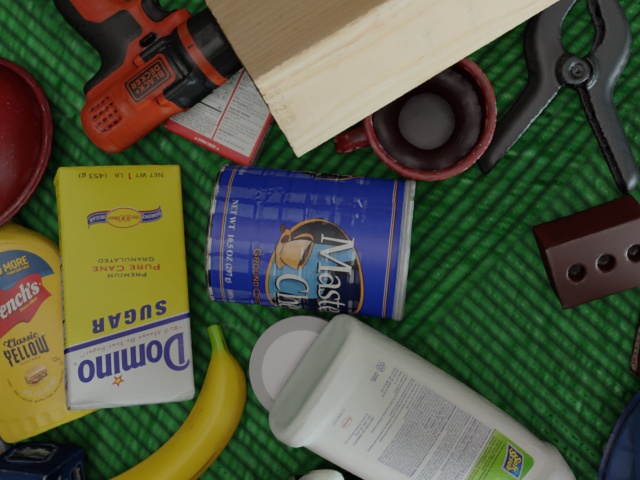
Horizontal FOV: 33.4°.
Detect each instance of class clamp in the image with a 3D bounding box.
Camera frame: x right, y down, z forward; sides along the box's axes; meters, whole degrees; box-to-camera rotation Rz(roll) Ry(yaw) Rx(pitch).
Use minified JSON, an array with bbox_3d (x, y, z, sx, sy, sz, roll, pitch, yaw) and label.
[{"bbox_3d":[0.195,-0.116,0.790,0.120,0.039,0.171,16,96,-8],"label":"clamp"}]

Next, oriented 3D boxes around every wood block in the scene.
[{"bbox_3d":[0.042,-0.158,0.703,0.206,0.090,0.091,-31,55,1],"label":"wood block"}]

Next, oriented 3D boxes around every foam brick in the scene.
[{"bbox_3d":[0.203,0.009,0.779,0.078,0.051,0.053,-20,108,6],"label":"foam brick"}]

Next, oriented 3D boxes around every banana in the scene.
[{"bbox_3d":[-0.116,0.160,0.826,0.070,0.037,0.198,41,93,24],"label":"banana"}]

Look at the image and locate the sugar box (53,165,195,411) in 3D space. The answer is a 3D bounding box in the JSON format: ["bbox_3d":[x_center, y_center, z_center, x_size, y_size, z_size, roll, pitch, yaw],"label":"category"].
[{"bbox_3d":[-0.145,0.034,0.790,0.093,0.048,0.176,-3,79,-16],"label":"sugar box"}]

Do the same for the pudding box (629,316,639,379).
[{"bbox_3d":[0.287,0.055,0.788,0.090,0.039,0.113,11,96,1],"label":"pudding box"}]

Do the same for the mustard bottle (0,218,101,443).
[{"bbox_3d":[-0.230,0.050,0.817,0.096,0.058,0.191,-22,90,2],"label":"mustard bottle"}]

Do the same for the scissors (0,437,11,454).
[{"bbox_3d":[-0.326,0.199,0.851,0.202,0.016,0.096,-1,90,4],"label":"scissors"}]

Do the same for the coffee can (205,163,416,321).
[{"bbox_3d":[-0.005,0.001,0.776,0.140,0.103,0.103,5,92,4],"label":"coffee can"}]

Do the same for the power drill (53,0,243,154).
[{"bbox_3d":[-0.130,-0.183,0.781,0.184,0.057,0.188,-34,79,11],"label":"power drill"}]

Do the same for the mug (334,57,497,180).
[{"bbox_3d":[0.067,-0.085,0.777,0.117,0.081,0.093,-20,90,4],"label":"mug"}]

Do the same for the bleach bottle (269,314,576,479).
[{"bbox_3d":[0.092,0.158,0.770,0.250,0.068,0.102,35,89,-17],"label":"bleach bottle"}]

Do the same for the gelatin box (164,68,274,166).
[{"bbox_3d":[-0.066,-0.109,0.813,0.073,0.030,0.089,26,94,4],"label":"gelatin box"}]

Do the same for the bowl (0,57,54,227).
[{"bbox_3d":[-0.283,-0.078,0.791,0.162,0.055,0.162,-4,72,11],"label":"bowl"}]

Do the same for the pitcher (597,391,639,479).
[{"bbox_3d":[0.328,0.180,0.734,0.242,0.145,0.149,20,117,-11],"label":"pitcher"}]
